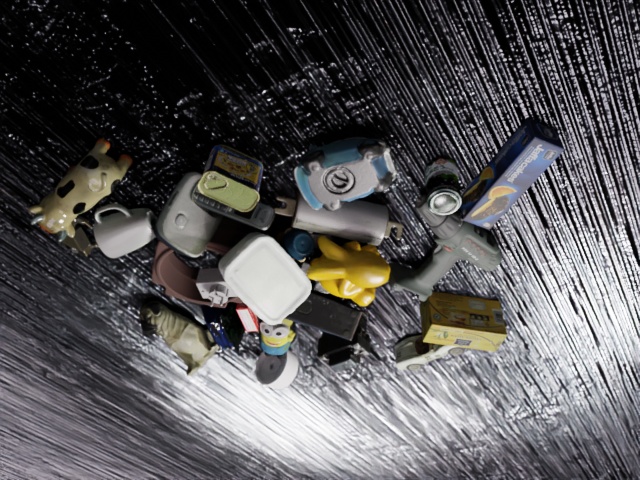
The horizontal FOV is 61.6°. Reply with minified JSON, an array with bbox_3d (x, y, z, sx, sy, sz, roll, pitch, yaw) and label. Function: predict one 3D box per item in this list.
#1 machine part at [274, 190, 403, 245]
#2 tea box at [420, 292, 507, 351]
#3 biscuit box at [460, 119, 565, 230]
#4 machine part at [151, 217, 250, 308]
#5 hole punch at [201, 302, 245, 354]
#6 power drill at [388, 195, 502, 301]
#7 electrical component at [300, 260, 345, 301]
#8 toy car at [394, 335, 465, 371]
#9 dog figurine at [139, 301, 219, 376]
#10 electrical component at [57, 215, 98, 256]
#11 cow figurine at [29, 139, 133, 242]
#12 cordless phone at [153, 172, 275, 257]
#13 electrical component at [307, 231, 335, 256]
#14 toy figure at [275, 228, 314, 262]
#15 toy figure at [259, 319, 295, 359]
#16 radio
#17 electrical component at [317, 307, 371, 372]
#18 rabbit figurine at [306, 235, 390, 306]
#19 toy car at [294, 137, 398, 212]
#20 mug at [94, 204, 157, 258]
[{"bbox_3d":[0.036,-0.044,0.988,0.243,0.079,0.079,11,135,-7],"label":"machine part"},{"bbox_3d":[0.312,0.178,1.181,0.170,0.098,0.068,9,135,-3],"label":"tea box"},{"bbox_3d":[0.318,-0.108,0.912,0.063,0.059,0.202,18,134,-14],"label":"biscuit box"},{"bbox_3d":[-0.232,0.044,1.093,0.201,0.087,0.200,16,135,-10],"label":"machine part"},{"bbox_3d":[-0.223,0.179,1.215,0.092,0.116,0.142,3,136,13],"label":"hole punch"},{"bbox_3d":[0.221,0.021,1.048,0.232,0.086,0.207,24,125,-23],"label":"power drill"},{"bbox_3d":[0.007,0.073,1.107,0.119,0.048,0.074,19,98,-18],"label":"electrical component"},{"bbox_3d":[0.264,0.250,1.274,0.202,0.073,0.056,-31,126,31],"label":"toy car"},{"bbox_3d":[-0.337,0.220,1.296,0.190,0.121,0.172,42,164,5],"label":"dog figurine"},{"bbox_3d":[-0.491,-0.011,1.087,0.078,0.045,0.102,16,140,30],"label":"electrical component"},{"bbox_3d":[-0.429,-0.079,0.950,0.195,0.127,0.085,-29,124,27],"label":"cow figurine"},{"bbox_3d":[-0.183,-0.029,0.953,0.184,0.146,0.088,19,152,8],"label":"cordless phone"},{"bbox_3d":[-0.002,-0.003,1.071,0.063,0.021,0.093,1,135,3],"label":"electrical component"},{"bbox_3d":[-0.056,0.012,1.039,0.058,0.064,0.154,5,175,-21],"label":"toy figure"},{"bbox_3d":[-0.104,0.212,1.261,0.082,0.089,0.180,-7,146,-9],"label":"toy figure"},{"bbox_3d":[-0.033,0.139,1.137,0.229,0.073,0.131,21,175,-18],"label":"radio"},{"bbox_3d":[0.055,0.232,1.229,0.115,0.134,0.058,-28,128,26],"label":"electrical component"},{"bbox_3d":[0.060,0.046,1.002,0.162,0.122,0.173,24,171,-21],"label":"rabbit figurine"},{"bbox_3d":[0.041,-0.124,0.885,0.162,0.103,0.109,-18,126,15],"label":"toy car"},{"bbox_3d":[-0.374,-0.029,1.040,0.107,0.081,0.109,-18,125,7],"label":"mug"}]
